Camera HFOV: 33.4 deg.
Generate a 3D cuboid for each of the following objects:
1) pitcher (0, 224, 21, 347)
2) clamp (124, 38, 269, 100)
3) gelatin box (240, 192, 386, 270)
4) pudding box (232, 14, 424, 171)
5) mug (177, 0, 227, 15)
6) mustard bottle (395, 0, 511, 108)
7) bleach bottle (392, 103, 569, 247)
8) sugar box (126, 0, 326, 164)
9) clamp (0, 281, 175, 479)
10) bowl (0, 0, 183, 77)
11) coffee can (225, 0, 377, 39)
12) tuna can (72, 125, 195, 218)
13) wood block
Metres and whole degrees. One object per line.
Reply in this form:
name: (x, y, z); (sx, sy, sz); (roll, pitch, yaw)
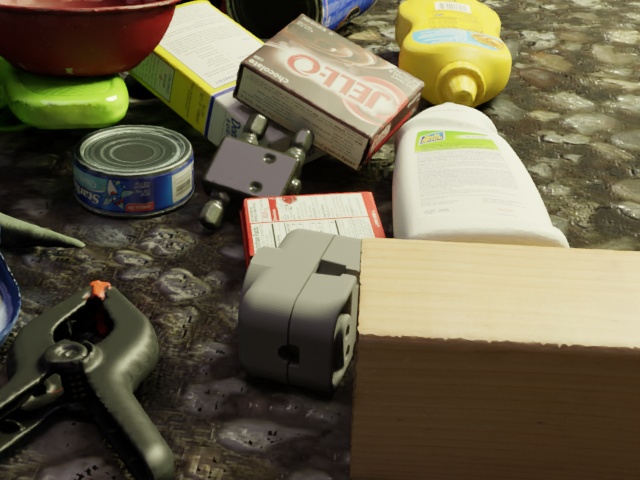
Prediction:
pitcher: (-0.278, 0.033, 0.532); (0.149, 0.145, 0.242); (3, 32, 27)
clamp: (-0.057, -0.150, 0.928); (0.210, 0.036, 0.164); (11, 33, 14)
gelatin box: (-0.005, 0.001, 0.679); (0.089, 0.030, 0.073); (-4, 31, -6)
pudding box: (0.007, -0.109, 0.778); (0.113, 0.039, 0.089); (30, 43, 12)
mug: (-0.121, -0.246, 1.047); (0.117, 0.093, 0.081); (15, 25, -6)
mustard bottle: (0.117, -0.160, 0.932); (0.096, 0.058, 0.191); (7, 30, -2)
bleach bottle: (0.100, -0.034, 0.714); (0.102, 0.068, 0.250); (3, 28, 3)
sugar box: (-0.069, -0.120, 0.831); (0.093, 0.048, 0.176); (-26, 58, -39)
clamp: (-0.116, 0.074, 0.538); (0.120, 0.039, 0.171); (8, 31, 7)
bowl: (-0.176, -0.154, 0.767); (0.162, 0.055, 0.162); (2, 22, -1)
coffee can: (-0.012, -0.244, 1.027); (0.103, 0.103, 0.140); (15, 33, 22)
tuna can: (-0.132, -0.050, 0.756); (0.086, 0.034, 0.086); (2, 30, -1)
wood block: (0.119, 0.061, 0.521); (0.206, 0.091, 0.090); (3, 30, 2)
